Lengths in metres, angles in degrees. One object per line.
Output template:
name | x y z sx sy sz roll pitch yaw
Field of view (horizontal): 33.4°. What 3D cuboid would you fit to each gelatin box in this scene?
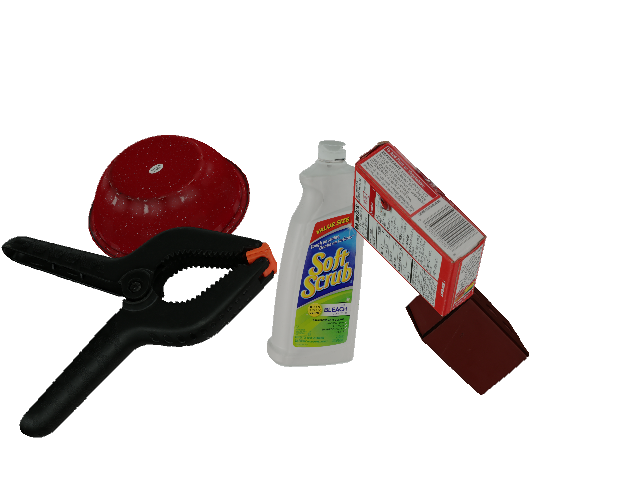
gelatin box | 0.057 -0.007 0.642 0.030 0.089 0.073 -36 -24 -17

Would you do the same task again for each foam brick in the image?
foam brick | 0.113 0.070 0.825 0.078 0.051 0.053 44 11 -25

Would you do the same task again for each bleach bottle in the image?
bleach bottle | -0.003 0.014 1.198 0.102 0.251 0.068 -1 17 -17

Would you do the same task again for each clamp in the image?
clamp | -0.138 0.035 0.787 0.210 0.164 0.036 -23 -30 -2

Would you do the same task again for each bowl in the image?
bowl | -0.152 -0.051 1.024 0.162 0.162 0.055 0 -43 11
